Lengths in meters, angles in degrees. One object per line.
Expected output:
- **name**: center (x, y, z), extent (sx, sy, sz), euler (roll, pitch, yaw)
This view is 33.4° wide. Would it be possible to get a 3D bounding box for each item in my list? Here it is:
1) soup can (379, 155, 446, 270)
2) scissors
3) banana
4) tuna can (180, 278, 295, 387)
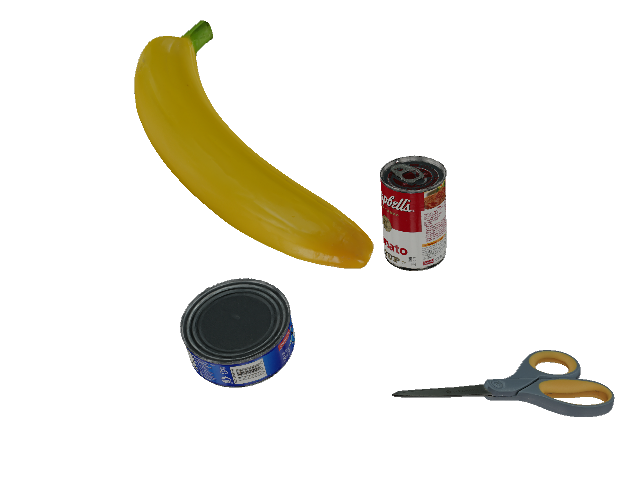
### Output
- **soup can**: center (0.098, -0.028, 1.114), extent (0.068, 0.102, 0.068), euler (-3, 35, 2)
- **scissors**: center (0.159, 0.122, 0.949), extent (0.201, 0.016, 0.096), euler (7, 27, -5)
- **banana**: center (-0.049, -0.052, 0.551), extent (0.069, 0.198, 0.037), euler (-24, -33, -17)
- **tuna can**: center (-0.063, 0.072, 0.826), extent (0.086, 0.034, 0.086), euler (-5, 44, 5)
